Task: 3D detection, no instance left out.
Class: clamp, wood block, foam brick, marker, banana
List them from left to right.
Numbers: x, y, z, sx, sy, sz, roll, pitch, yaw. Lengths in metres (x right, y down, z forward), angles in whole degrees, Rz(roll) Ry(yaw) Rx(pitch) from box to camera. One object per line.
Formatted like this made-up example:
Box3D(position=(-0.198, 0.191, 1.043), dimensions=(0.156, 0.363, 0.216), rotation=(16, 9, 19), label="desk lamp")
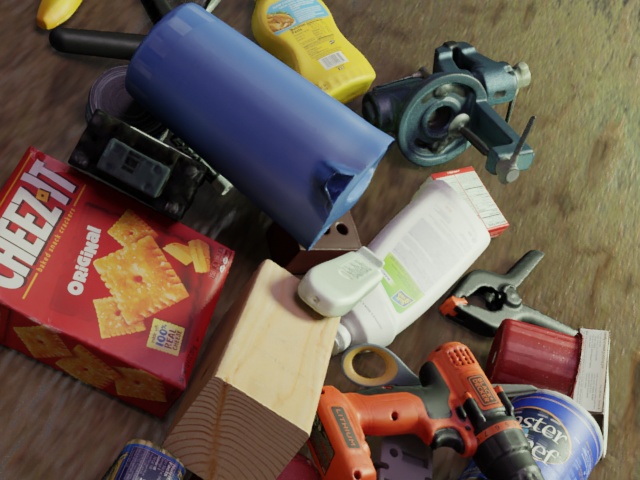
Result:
Box3D(position=(-0.280, -0.301, 1.149), dimensions=(0.069, 0.037, 0.198), rotation=(-8, 60, -14), label="banana")
Box3D(position=(-0.156, -0.212, 1.132), dimensions=(0.210, 0.036, 0.164), rotation=(24, 46, 6), label="clamp")
Box3D(position=(-0.136, -0.095, 1.099), dimensions=(0.121, 0.020, 0.020), rotation=(46, 47, 5), label="marker")
Box3D(position=(-0.052, 0.113, 0.906), dimensions=(0.090, 0.091, 0.206), rotation=(33, 25, -6), label="wood block")
Box3D(position=(-0.007, 0.001, 1.088), dimensions=(0.078, 0.051, 0.053), rotation=(0, 59, -32), label="foam brick")
Box3D(position=(0.212, 0.076, 1.181), dimensions=(0.171, 0.039, 0.120), rotation=(-13, 61, -33), label="clamp")

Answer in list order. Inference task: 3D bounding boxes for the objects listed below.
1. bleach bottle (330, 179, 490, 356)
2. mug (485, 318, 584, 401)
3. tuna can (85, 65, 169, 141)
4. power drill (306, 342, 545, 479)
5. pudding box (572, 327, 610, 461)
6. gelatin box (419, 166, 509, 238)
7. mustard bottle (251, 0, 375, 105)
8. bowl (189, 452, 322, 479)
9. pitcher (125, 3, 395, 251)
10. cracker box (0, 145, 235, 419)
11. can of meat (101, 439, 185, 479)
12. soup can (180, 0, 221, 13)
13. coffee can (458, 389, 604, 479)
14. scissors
Box3D(position=(0.075, 0.035, 1.109), dimensions=(0.102, 0.068, 0.250), rotation=(49, 49, 4), label="bleach bottle")
Box3D(position=(0.220, 0.128, 1.115), dimensions=(0.081, 0.093, 0.117), rotation=(16, 9, 4), label="mug")
Box3D(position=(-0.190, -0.130, 1.065), dimensions=(0.086, 0.034, 0.086), rotation=(6, 67, -15), label="tuna can")
Box3D(position=(0.090, 0.177, 0.925), dimensions=(0.187, 0.057, 0.184), rotation=(-6, 45, -26), label="power drill")
Box3D(position=(0.285, 0.163, 1.128), dimensions=(0.039, 0.090, 0.113), rotation=(1, 46, 16), label="pudding box")
Box3D(position=(0.167, -0.039, 1.240), dimensions=(0.073, 0.030, 0.089), rotation=(-13, 66, -39), label="gelatin box")
Box3D(position=(-0.025, -0.241, 1.244), dimensions=(0.096, 0.058, 0.192), rotation=(-27, 75, -27), label="mustard bottle")
Box3D(position=(-0.035, 0.237, 0.902), dimensions=(0.162, 0.055, 0.162), rotation=(17, 51, -22), label="bowl")
Box3D(position=(-0.060, -0.111, 1.018), dimensions=(0.243, 0.149, 0.144), rotation=(38, 49, 3), label="pitcher")
Box3D(position=(-0.196, 0.034, 0.933), dimensions=(0.213, 0.072, 0.164), rotation=(28, 47, -11), label="cracker box")
Box3D(position=(-0.150, 0.212, 0.817), dimensions=(0.057, 0.102, 0.084), rotation=(29, 46, -10), label="can of meat")
Box3D(position=(-0.154, -0.308, 1.207), dimensions=(0.102, 0.069, 0.068), rotation=(37, 47, -4), label="soup can")
Box3D(position=(0.197, 0.225, 1.021), dimensions=(0.103, 0.103, 0.140), rotation=(45, 47, 3), label="coffee can")
Box3D(position=(0.105, 0.130, 1.027), dimensions=(0.201, 0.016, 0.096), rotation=(-16, 86, -11), label="scissors")
